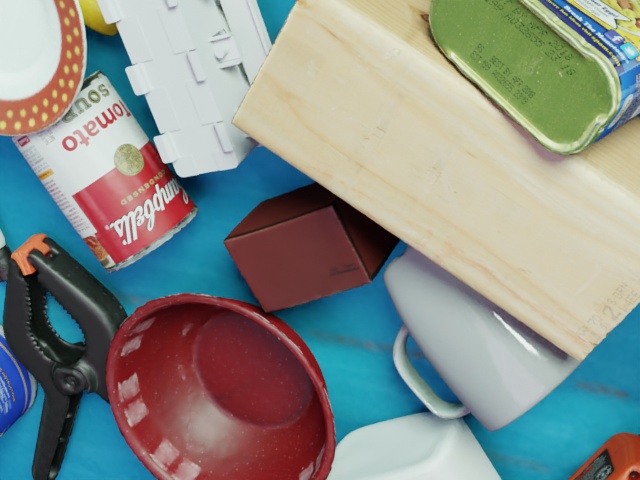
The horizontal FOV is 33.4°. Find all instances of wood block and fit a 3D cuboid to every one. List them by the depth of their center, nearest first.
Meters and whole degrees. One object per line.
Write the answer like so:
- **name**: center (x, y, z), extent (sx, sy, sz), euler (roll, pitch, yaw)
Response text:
- **wood block**: center (0.075, -0.048, 0.528), extent (0.206, 0.090, 0.090), euler (35, 126, 2)

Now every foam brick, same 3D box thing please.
- **foam brick**: center (-0.004, 0.001, 0.616), extent (0.078, 0.051, 0.053), euler (-17, 110, 31)

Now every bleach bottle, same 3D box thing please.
- **bleach bottle**: center (0.105, 0.229, 0.695), extent (0.103, 0.068, 0.250), euler (-20, 111, 33)

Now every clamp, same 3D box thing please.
- **clamp**: center (-0.173, 0.096, 0.754), extent (0.165, 0.036, 0.210), euler (-15, 112, 24)

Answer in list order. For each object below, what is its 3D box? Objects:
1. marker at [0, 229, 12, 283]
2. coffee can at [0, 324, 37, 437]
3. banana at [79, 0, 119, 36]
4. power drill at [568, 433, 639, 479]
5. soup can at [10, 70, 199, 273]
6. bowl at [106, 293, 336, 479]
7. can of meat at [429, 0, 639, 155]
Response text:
- **marker**: center (-0.235, -0.022, 0.725), extent (0.020, 0.020, 0.121), euler (-10, 114, 28)
- **coffee can**: center (-0.284, 0.127, 0.759), extent (0.103, 0.140, 0.103), euler (11, 122, 18)
- **banana**: center (-0.162, -0.202, 0.576), extent (0.070, 0.037, 0.198), euler (0, 118, 24)
- **power drill**: center (0.204, 0.218, 0.617), extent (0.187, 0.057, 0.184), euler (40, 101, -2)
- **soup can**: center (-0.128, -0.041, 0.637), extent (0.069, 0.068, 0.102), euler (-25, 106, 33)
- **bowl**: center (-0.055, 0.097, 0.687), extent (0.162, 0.055, 0.162), euler (10, 116, 21)
- **can of meat**: center (0.110, -0.093, 0.469), extent (0.102, 0.083, 0.058), euler (46, 141, 18)
